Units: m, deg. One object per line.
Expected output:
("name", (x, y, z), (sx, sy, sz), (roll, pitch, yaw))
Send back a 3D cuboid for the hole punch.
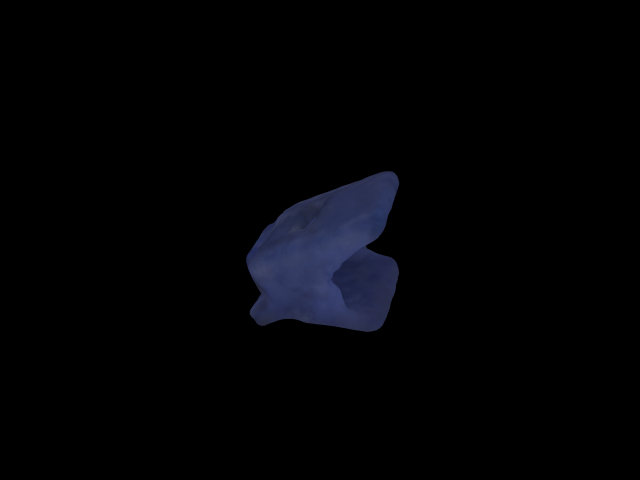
("hole punch", (0.004, 0.001, 0.400), (0.101, 0.091, 0.109), (6, 28, 12))
